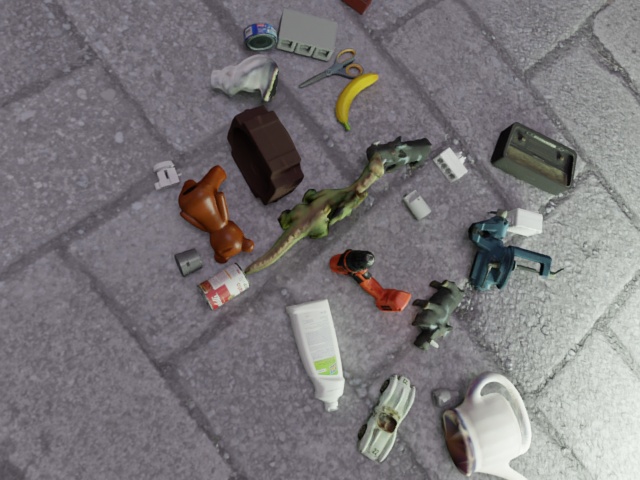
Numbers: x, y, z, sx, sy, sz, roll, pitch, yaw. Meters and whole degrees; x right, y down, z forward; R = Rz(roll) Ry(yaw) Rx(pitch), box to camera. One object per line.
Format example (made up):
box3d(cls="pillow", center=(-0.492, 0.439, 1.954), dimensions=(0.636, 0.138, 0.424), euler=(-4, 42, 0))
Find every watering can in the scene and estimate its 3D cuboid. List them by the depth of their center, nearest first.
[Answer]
box3d(cls="watering can", center=(0.417, 0.500, 1.236), dimensions=(0.225, 0.103, 0.349), euler=(-12, 83, -17))

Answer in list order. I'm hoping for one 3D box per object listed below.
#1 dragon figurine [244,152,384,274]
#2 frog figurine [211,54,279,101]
box3d(cls="dragon figurine", center=(0.004, -0.060, 1.191), dimensions=(0.122, 0.240, 0.416), euler=(48, 69, -7))
box3d(cls="frog figurine", center=(-0.187, -0.414, 1.288), dimensions=(0.159, 0.120, 0.141), euler=(19, 41, -2))
